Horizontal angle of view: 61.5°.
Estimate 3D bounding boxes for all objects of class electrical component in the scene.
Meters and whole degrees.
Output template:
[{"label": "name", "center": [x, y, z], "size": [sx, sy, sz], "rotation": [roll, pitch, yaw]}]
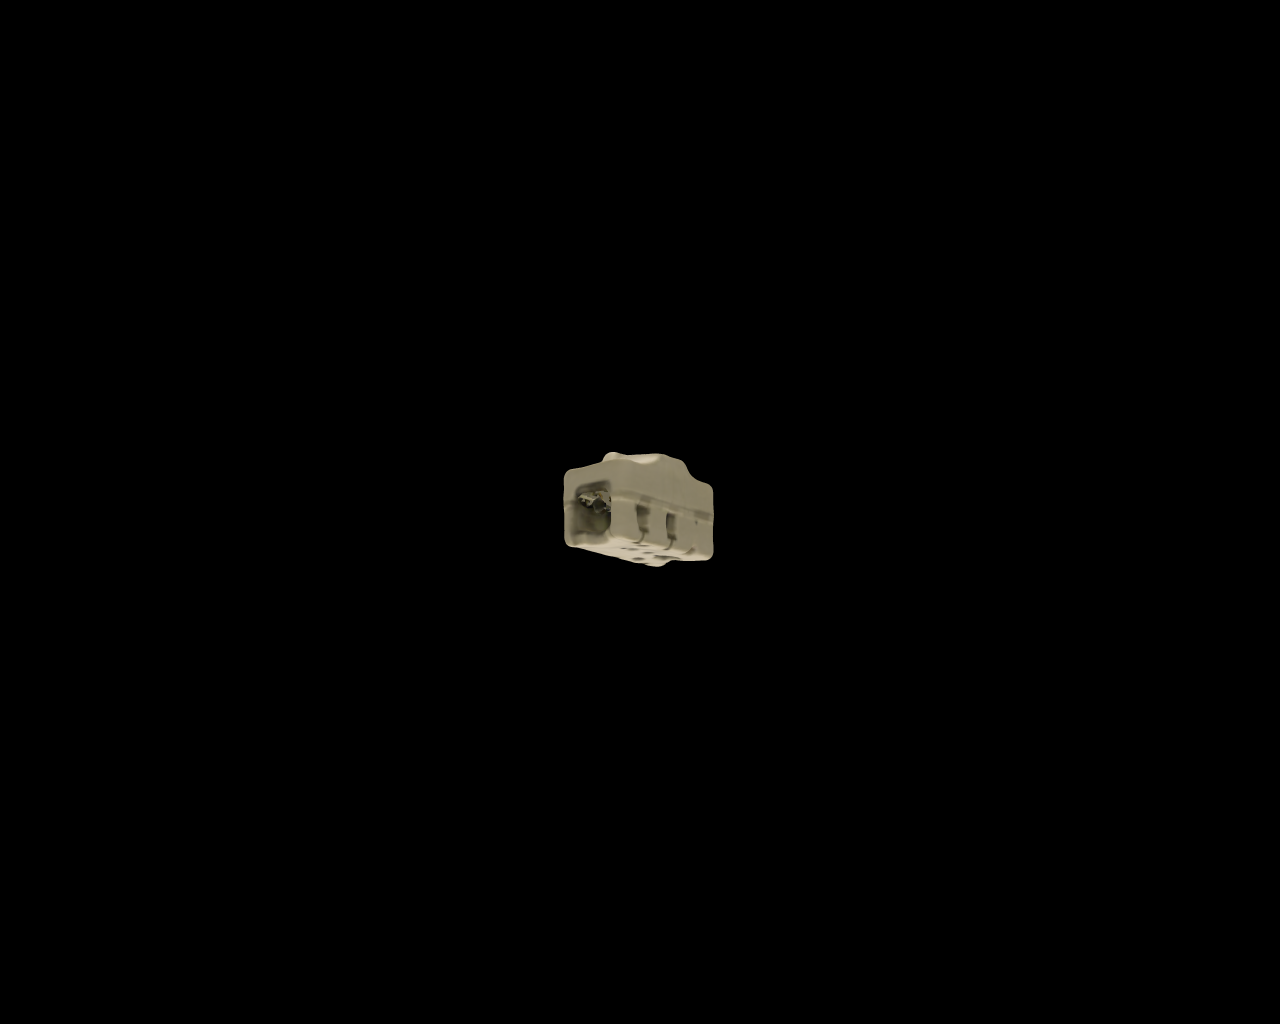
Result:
[{"label": "electrical component", "center": [0.001, -0.003, 0.650], "size": [0.050, 0.056, 0.089], "rotation": [-11, -17, 38]}]
